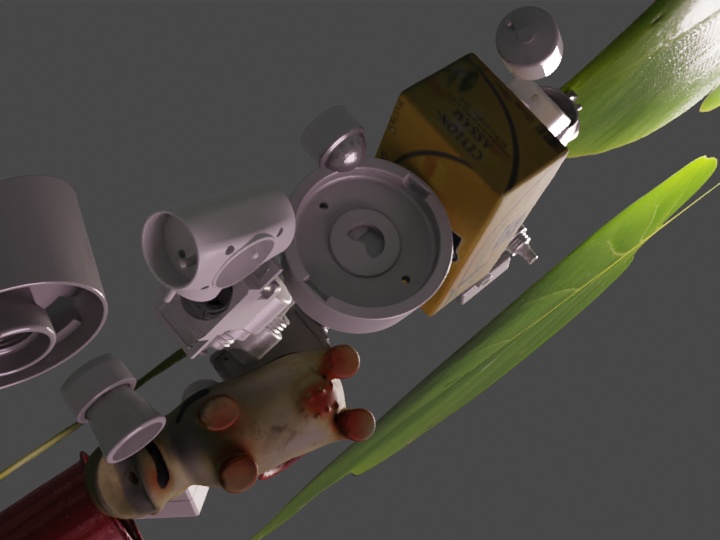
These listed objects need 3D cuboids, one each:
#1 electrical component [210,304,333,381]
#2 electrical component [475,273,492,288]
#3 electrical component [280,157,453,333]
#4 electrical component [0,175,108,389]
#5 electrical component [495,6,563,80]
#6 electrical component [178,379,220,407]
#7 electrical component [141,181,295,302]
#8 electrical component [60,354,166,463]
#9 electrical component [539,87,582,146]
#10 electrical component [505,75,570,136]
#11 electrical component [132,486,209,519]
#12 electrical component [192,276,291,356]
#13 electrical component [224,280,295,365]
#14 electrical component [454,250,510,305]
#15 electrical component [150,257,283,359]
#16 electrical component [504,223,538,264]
[{"bbox_3d":[-0.062,0.070,0.856,0.096,0.061,0.061,-38,167,-10],"label":"electrical component"},{"bbox_3d":[0.100,-0.011,1.031,0.048,0.062,0.048,-37,165,-12],"label":"electrical component"},{"bbox_3d":[0.000,-0.011,0.689,0.108,0.108,0.060,-35,171,-20],"label":"electrical component"},{"bbox_3d":[-0.160,0.009,0.465,0.099,0.064,0.099,-24,157,-11],"label":"electrical component"},{"bbox_3d":[0.113,-0.144,0.706,0.040,0.040,0.078,-43,166,9],"label":"electrical component"},{"bbox_3d":[-0.130,0.120,0.876,0.040,0.040,0.078,-32,163,-32],"label":"electrical component"},{"bbox_3d":[-0.085,-0.009,0.596,0.077,0.044,0.079,-23,159,-50],"label":"electrical component"},{"bbox_3d":[-0.156,0.087,0.677,0.045,0.055,0.045,-38,166,-11],"label":"electrical component"},{"bbox_3d":[0.153,-0.116,0.886,0.079,0.044,0.077,-31,163,-34],"label":"electrical component"},{"bbox_3d":[0.110,-0.108,0.793,0.066,0.047,0.077,-44,165,14],"label":"electrical component"},{"bbox_3d":[-0.163,0.153,0.852,0.066,0.076,0.047,-6,-146,15],"label":"electrical component"},{"bbox_3d":[-0.082,0.028,0.722,0.078,0.040,0.040,-43,166,12],"label":"electrical component"},{"bbox_3d":[-0.071,0.034,0.764,0.062,0.043,0.043,-43,166,5],"label":"electrical component"},{"bbox_3d":[0.115,-0.010,1.102,0.066,0.047,0.076,-38,165,-8],"label":"electrical component"},{"bbox_3d":[-0.084,0.012,0.667,0.081,0.042,0.064,-43,167,12],"label":"electrical component"},{"bbox_3d":[0.161,-0.032,1.125,0.035,0.061,0.035,-38,166,-11],"label":"electrical component"}]
